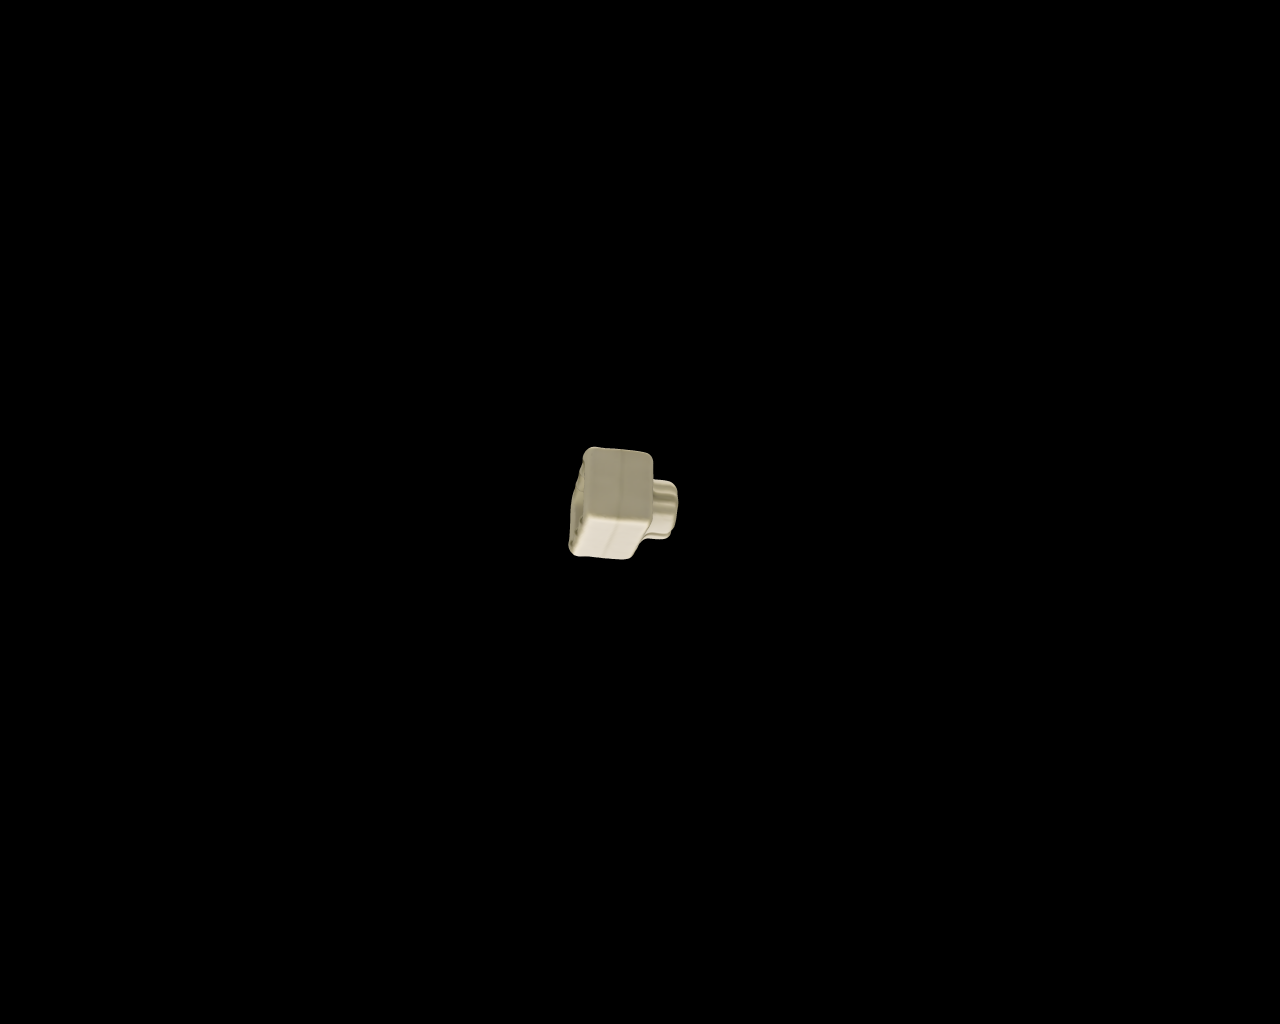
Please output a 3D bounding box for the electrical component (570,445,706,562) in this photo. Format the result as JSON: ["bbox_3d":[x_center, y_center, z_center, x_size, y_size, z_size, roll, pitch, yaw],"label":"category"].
[{"bbox_3d":[0.001,-0.003,0.650,0.077,0.047,0.065,5,-24,-10],"label":"electrical component"}]
